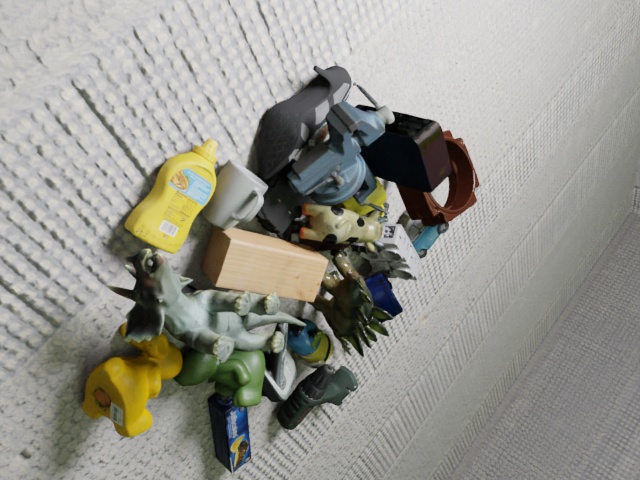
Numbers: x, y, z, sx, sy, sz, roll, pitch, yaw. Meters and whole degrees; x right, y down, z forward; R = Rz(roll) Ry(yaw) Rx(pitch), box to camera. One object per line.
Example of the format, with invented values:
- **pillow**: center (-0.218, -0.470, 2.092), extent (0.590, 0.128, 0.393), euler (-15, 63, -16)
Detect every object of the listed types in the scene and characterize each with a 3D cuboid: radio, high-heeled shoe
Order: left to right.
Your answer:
- **high-heeled shoe**: center (-0.026, -0.214, 0.996), extent (0.248, 0.086, 0.145), euler (-59, 159, 9)
- **radio**: center (0.141, -0.185, 1.067), extent (0.073, 0.230, 0.130), euler (-44, 134, -23)

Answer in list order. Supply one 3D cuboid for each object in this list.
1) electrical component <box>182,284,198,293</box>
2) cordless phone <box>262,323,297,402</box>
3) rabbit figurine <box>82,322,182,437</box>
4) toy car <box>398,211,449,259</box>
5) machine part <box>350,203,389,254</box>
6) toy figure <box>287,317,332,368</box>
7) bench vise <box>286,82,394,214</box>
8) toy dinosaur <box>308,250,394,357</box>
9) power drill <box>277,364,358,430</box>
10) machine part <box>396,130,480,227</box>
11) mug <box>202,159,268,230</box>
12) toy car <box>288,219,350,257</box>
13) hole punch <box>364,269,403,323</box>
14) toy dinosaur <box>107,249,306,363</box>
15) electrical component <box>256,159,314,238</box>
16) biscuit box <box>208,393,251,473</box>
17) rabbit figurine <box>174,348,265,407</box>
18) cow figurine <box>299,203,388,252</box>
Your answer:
- **electrical component**: center (-0.242, 0.117, 0.960), extent (0.119, 0.048, 0.075), euler (32, 87, -52)
- **cordless phone**: center (-0.089, 0.233, 1.145), extent (0.146, 0.089, 0.184), euler (-58, 159, -72)
- **rabbit figurine**: center (-0.308, 0.219, 0.920), extent (0.173, 0.122, 0.162), euler (-23, 120, -57)
- **toy car**: center (0.253, -0.034, 1.399), extent (0.103, 0.109, 0.161), euler (34, 96, -27)
- **machine part**: center (0.110, -0.034, 1.225), extent (0.039, 0.084, 0.139), euler (129, -17, -70)
- **toy figure**: center (-0.025, 0.235, 1.252), extent (0.089, 0.082, 0.180), euler (-46, 137, -16)
- **bench vise**: center (0.057, -0.140, 0.992), extent (0.223, 0.129, 0.240), euler (-47, 145, -2)
- **toy dinosaur**: center (0.059, 0.163, 1.207), extent (0.105, 0.199, 0.471), euler (-36, 165, -16)
- **power drill**: center (0.009, 0.373, 1.331), extent (0.232, 0.086, 0.207), euler (-51, 158, 22)
- **machine part**: center (0.284, -0.149, 1.296), extent (0.201, 0.087, 0.201), euler (-31, 104, -34)
- **mug**: center (-0.145, -0.066, 0.921), extent (0.107, 0.110, 0.080), euler (-52, 148, 9)
- **toy car**: center (-0.002, -0.003, 1.154), extent (0.202, 0.053, 0.089), euler (-6, 106, -48)
- **hole punch**: center (0.135, 0.150, 1.340), extent (0.142, 0.092, 0.115), euler (-27, 144, 12)
- **toy dinosaur**: center (-0.179, 0.128, 0.894), extent (0.404, 0.192, 0.131), euler (40, 62, -65)
- **electrical component**: center (-0.074, -0.087, 1.021), extent (0.134, 0.058, 0.114), euler (-54, 143, -9)
- **biscuit box**: center (-0.196, 0.416, 1.181), extent (0.059, 0.063, 0.202), euler (-27, 131, -37)
- **rabbit figurine**: center (-0.194, 0.242, 1.042), extent (0.170, 0.121, 0.159), euler (13, 99, -36)
- **cow figurine**: center (0.055, -0.027, 1.074), extent (0.195, 0.127, 0.085), euler (4, 97, -65)
